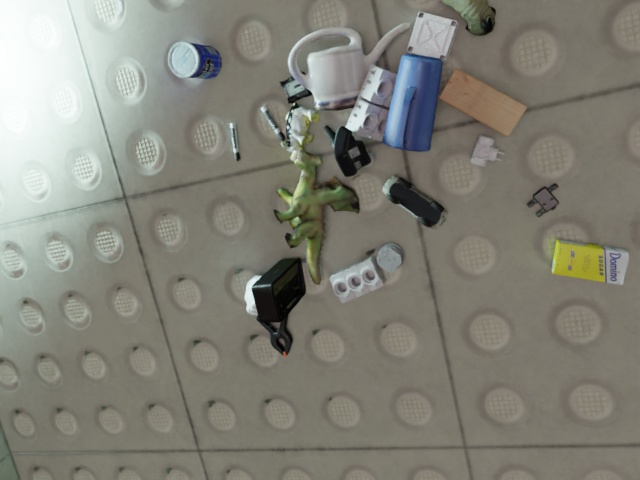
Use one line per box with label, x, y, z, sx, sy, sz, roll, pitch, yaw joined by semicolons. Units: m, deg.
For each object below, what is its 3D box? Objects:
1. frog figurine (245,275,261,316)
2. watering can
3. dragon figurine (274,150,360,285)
frog figurine;-0.199;0.186;1.657;0.123;0.161;0.135;29;111;11
watering can;0.089;-0.480;1.432;0.348;0.106;0.220;-9;112;0
dragon figurine;0.005;-0.079;1.570;0.241;0.124;0.406;-22;104;13
